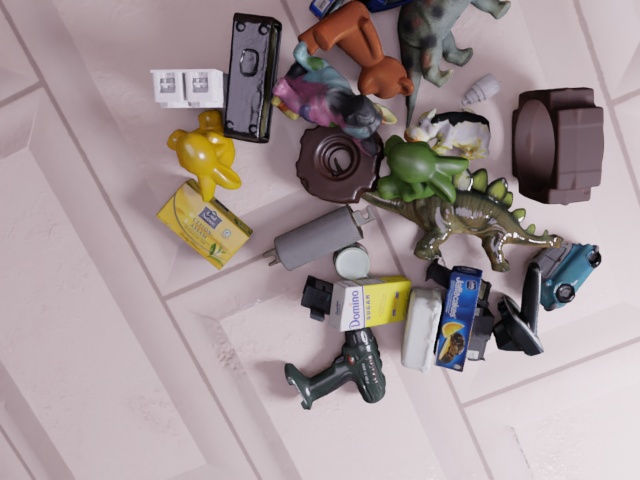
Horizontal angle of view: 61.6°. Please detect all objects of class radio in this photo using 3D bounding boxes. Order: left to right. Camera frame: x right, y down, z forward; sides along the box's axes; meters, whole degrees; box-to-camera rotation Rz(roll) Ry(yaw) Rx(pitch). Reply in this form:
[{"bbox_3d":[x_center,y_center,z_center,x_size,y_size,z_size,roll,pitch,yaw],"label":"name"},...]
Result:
[{"bbox_3d":[-0.124,-0.295,0.996,0.073,0.131,0.229,7,104,2],"label":"radio"}]

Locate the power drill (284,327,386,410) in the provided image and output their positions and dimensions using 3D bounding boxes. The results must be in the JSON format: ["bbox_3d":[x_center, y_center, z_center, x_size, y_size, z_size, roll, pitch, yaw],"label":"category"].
[{"bbox_3d":[0.030,0.264,1.160,0.207,0.086,0.231,-25,104,0],"label":"power drill"}]

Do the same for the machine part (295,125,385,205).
[{"bbox_3d":[0.038,-0.154,1.039,0.180,0.056,0.179,0,90,14],"label":"machine part"}]

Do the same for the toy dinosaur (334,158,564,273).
[{"bbox_3d":[0.247,-0.056,1.063,0.472,0.105,0.198,11,96,4],"label":"toy dinosaur"}]

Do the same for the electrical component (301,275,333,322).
[{"bbox_3d":[-0.001,0.120,1.100,0.075,0.119,0.047,19,104,-1],"label":"electrical component"}]

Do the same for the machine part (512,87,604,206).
[{"bbox_3d":[0.426,-0.172,0.974,0.087,0.201,0.200,-5,103,0],"label":"machine part"}]

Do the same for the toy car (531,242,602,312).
[{"bbox_3d":[0.480,0.060,1.083,0.103,0.109,0.161,37,93,11],"label":"toy car"}]

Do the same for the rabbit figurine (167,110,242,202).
[{"bbox_3d":[-0.224,-0.155,1.013,0.122,0.173,0.162,-21,98,2],"label":"rabbit figurine"}]

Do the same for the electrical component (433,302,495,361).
[{"bbox_3d":[0.303,0.183,1.138,0.115,0.058,0.134,8,103,-2],"label":"electrical component"}]

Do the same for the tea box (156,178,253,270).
[{"bbox_3d":[-0.232,-0.033,1.095,0.169,0.068,0.098,40,102,-7],"label":"tea box"}]

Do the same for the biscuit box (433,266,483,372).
[{"bbox_3d":[0.274,0.154,1.062,0.059,0.063,0.202,11,105,19],"label":"biscuit box"}]

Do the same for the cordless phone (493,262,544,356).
[{"bbox_3d":[0.404,0.123,1.074,0.089,0.146,0.184,5,105,10],"label":"cordless phone"}]

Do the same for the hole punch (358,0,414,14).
[{"bbox_3d":[0.112,-0.471,0.958,0.092,0.116,0.142,-7,102,-13],"label":"hole punch"}]

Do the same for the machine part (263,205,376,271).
[{"bbox_3d":[-0.002,-0.003,1.085,0.243,0.079,0.079,-24,102,11],"label":"machine part"}]

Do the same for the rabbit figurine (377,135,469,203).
[{"bbox_3d":[0.170,-0.117,0.944,0.159,0.170,0.121,21,94,15],"label":"rabbit figurine"}]

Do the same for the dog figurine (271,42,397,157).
[{"bbox_3d":[0.025,-0.238,0.967,0.219,0.191,0.108,33,87,-5],"label":"dog figurine"}]

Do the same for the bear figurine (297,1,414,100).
[{"bbox_3d":[0.071,-0.320,0.971,0.132,0.120,0.195,-38,115,-9],"label":"bear figurine"}]

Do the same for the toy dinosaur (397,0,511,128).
[{"bbox_3d":[0.219,-0.417,0.971,0.192,0.131,0.404,42,109,9],"label":"toy dinosaur"}]

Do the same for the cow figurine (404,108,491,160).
[{"bbox_3d":[0.245,-0.213,1.028,0.167,0.068,0.098,11,88,-14],"label":"cow figurine"}]

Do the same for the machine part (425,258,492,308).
[{"bbox_3d":[0.288,0.086,1.112,0.139,0.084,0.039,24,137,5],"label":"machine part"}]
